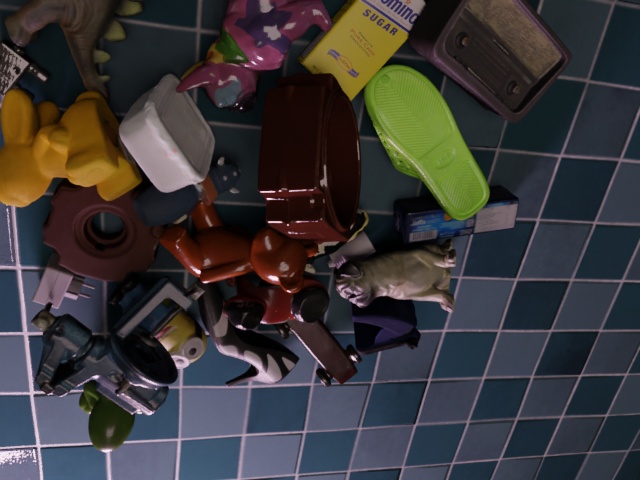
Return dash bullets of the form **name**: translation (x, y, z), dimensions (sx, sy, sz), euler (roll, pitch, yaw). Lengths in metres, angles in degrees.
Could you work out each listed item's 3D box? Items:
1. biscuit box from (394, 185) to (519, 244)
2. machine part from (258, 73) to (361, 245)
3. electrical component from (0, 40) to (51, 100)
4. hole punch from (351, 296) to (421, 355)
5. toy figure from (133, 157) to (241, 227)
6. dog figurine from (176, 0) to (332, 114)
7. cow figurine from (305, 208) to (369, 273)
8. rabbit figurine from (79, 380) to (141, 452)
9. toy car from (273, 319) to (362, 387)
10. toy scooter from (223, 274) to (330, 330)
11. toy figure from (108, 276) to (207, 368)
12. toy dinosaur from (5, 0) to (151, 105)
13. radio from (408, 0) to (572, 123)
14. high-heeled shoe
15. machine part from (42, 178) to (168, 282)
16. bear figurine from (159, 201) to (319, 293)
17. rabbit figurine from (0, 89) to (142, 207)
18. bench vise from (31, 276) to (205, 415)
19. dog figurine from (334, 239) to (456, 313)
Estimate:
- **biscuit box**: translation (0.228, -0.043, 0.910), dimensions (0.203, 0.063, 0.059), euler (-7, 119, -9)
- **machine part**: translation (-0.004, -0.103, 0.722), dimensions (0.087, 0.201, 0.201), euler (-1, 78, 17)
- **electrical component**: translation (-0.402, -0.222, 0.688), dimensions (0.094, 0.021, 0.063), euler (38, 102, -26)
- **hole punch**: translation (0.107, 0.125, 0.933), dimensions (0.116, 0.142, 0.092), euler (-14, 116, 7)
- **toy figure**: translation (-0.185, -0.071, 0.762), dimensions (0.154, 0.058, 0.064), euler (-30, 140, -27)
- **dog figurine**: translation (-0.103, -0.273, 0.689), dimensions (0.219, 0.109, 0.191), euler (-30, 120, 5)
- **cow figurine**: translation (-0.003, -0.003, 0.875), dimensions (0.098, 0.068, 0.167), euler (35, 105, -32)
- **rabbit figurine**: translation (-0.319, 0.251, 0.866), dimensions (0.121, 0.170, 0.159), euler (15, 113, -21)
- **toy car**: translation (-0.002, 0.184, 0.976), dimensions (0.089, 0.053, 0.202), euler (-40, 115, -4)
- **toy scooter**: translation (-0.083, 0.087, 0.878), dimensions (0.184, 0.135, 0.075), euler (-6, 114, -32)
- **toy figure**: translation (-0.255, 0.130, 0.873), dimensions (0.082, 0.089, 0.180), euler (-31, 111, 24)
- **toy dinosaur**: translation (-0.283, -0.374, 0.598), dimensions (0.199, 0.105, 0.470), euler (-13, 128, -15)
- **radio**: translation (0.243, -0.274, 0.766), dimensions (0.229, 0.073, 0.131), euler (25, 109, -35)
- **high-heeled shoe**: translation (-0.119, 0.150, 0.925), dimensions (0.145, 0.086, 0.248), euler (-20, 116, -22)
- **machine part**: translation (-0.315, -0.021, 0.794), dimensions (0.179, 0.056, 0.179), euler (-5, 118, -10)
- **bear figurine**: translation (-0.112, 0.008, 0.789), dimensions (0.196, 0.120, 0.131), euler (1, 134, 27)
- **rabbit figurine**: translation (-0.342, -0.111, 0.680), dimensions (0.173, 0.122, 0.162), euler (-26, 91, 5)
- **bench vise**: translation (-0.271, 0.132, 0.762), dimensions (0.240, 0.129, 0.223), euler (-44, 101, 2)
- **dog figurine**: translation (0.127, 0.055, 0.909), dimensions (0.191, 0.172, 0.121), euler (1, 86, 10)
